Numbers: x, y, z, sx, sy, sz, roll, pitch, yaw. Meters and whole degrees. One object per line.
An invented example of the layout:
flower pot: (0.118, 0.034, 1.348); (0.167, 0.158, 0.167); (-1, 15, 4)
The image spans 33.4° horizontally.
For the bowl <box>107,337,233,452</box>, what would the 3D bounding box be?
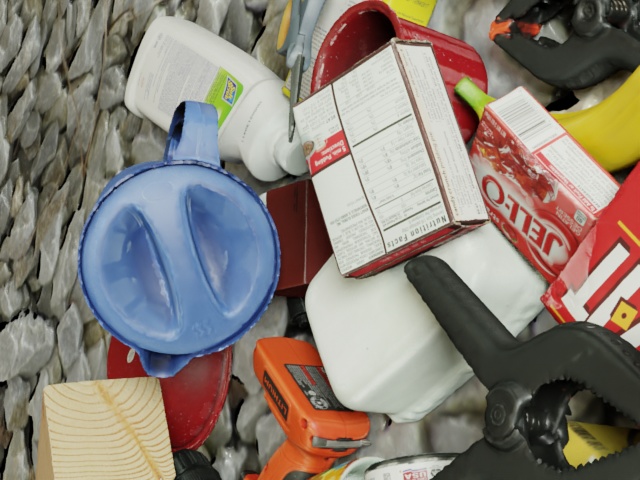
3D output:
bowl: (-0.140, 0.105, 0.926); (0.162, 0.055, 0.162); (-19, 65, 50)

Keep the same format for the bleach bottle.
bleach bottle: (-0.080, -0.107, 0.891); (0.251, 0.067, 0.103); (40, 115, 48)

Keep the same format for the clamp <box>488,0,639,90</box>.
clamp: (0.162, -0.133, 0.579); (0.172, 0.039, 0.120); (18, 98, 52)

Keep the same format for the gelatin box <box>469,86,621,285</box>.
gelatin box: (0.118, -0.026, 0.573); (0.089, 0.030, 0.073); (52, 157, 24)

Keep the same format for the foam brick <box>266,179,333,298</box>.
foam brick: (-0.005, 0.001, 0.767); (0.053, 0.051, 0.078); (-12, 72, 52)

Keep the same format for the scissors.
scissors: (-0.006, -0.141, 0.707); (0.202, 0.016, 0.096); (-100, 34, -64)

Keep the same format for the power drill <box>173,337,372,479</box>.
power drill: (-0.046, 0.167, 0.779); (0.185, 0.057, 0.188); (47, 122, 45)

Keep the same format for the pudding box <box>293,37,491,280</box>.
pudding box: (0.038, -0.044, 0.606); (0.090, 0.039, 0.113); (-27, 76, 41)

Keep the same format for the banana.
banana: (0.139, -0.063, 0.568); (0.037, 0.069, 0.198); (-48, 19, -18)

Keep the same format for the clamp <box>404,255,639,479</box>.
clamp: (0.092, 0.095, 0.507); (0.210, 0.036, 0.164); (7, 85, 57)

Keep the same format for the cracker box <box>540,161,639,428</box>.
cracker box: (0.209, 0.002, 0.451); (0.214, 0.072, 0.164); (-59, 40, 27)

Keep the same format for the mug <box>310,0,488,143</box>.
mug: (0.049, -0.087, 0.689); (0.093, 0.081, 0.117); (39, 113, 51)

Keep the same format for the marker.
marker: (-0.026, 0.015, 0.821); (0.020, 0.020, 0.121); (-47, 47, 37)

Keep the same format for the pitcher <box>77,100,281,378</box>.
pitcher: (-0.113, -0.011, 0.808); (0.149, 0.145, 0.243); (-38, 14, -6)

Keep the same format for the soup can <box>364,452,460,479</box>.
soup can: (0.063, 0.179, 0.612); (0.069, 0.068, 0.102); (-31, 57, 47)

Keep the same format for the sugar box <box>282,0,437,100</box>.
sugar box: (0.038, -0.167, 0.758); (0.093, 0.048, 0.176); (42, 112, 51)

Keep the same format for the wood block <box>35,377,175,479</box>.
wood block: (-0.181, 0.203, 0.872); (0.206, 0.090, 0.091); (112, 149, -50)
